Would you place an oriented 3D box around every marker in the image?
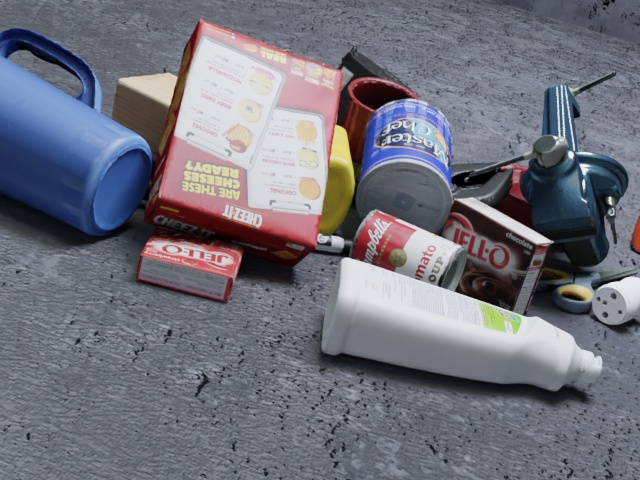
[{"bbox_3d":[-0.007,0.001,1.131,0.121,0.020,0.020,9,23,-14],"label":"marker"}]

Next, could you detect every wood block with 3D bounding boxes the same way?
[{"bbox_3d":[-0.137,-0.113,1.226,0.206,0.091,0.090,28,27,29],"label":"wood block"}]

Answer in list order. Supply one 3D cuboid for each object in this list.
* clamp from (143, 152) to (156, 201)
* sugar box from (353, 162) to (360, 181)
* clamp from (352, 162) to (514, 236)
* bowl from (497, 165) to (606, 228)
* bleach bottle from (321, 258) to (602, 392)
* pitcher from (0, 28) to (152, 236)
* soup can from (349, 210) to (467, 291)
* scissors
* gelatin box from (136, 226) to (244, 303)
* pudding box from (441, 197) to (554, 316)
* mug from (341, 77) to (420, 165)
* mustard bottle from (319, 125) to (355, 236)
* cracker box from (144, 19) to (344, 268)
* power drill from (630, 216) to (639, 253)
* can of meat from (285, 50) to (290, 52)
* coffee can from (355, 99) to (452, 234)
[{"bbox_3d":[-0.161,-0.057,1.151,0.171,0.039,0.120,23,28,8],"label":"clamp"},{"bbox_3d":[-0.015,-0.118,1.372,0.176,0.048,0.093,6,24,-11],"label":"sugar box"},{"bbox_3d":[0.146,-0.044,1.248,0.209,0.036,0.165,-15,36,-18],"label":"clamp"},{"bbox_3d":[0.282,-0.041,1.354,0.162,0.055,0.162,12,23,-5],"label":"bowl"},{"bbox_3d":[0.130,0.089,0.956,0.250,0.068,0.102,16,24,-3],"label":"bleach bottle"},{"bbox_3d":[-0.285,-0.108,1.066,0.243,0.149,0.144,26,24,19],"label":"pitcher"},{"bbox_3d":[0.089,0.019,1.084,0.102,0.068,0.068,24,24,21],"label":"soup can"},{"bbox_3d":[0.312,0.053,1.205,0.201,0.016,0.096,2,25,-27],"label":"scissors"},{"bbox_3d":[-0.121,0.021,1.002,0.089,0.030,0.073,14,23,-1],"label":"gelatin box"},{"bbox_3d":[0.176,0.018,1.109,0.114,0.090,0.039,31,27,34],"label":"pudding box"},{"bbox_3d":[0.070,-0.135,1.306,0.093,0.082,0.117,8,36,-13],"label":"mug"},{"bbox_3d":[0.005,-0.081,1.230,0.058,0.096,0.191,11,23,-6],"label":"mustard bottle"},{"bbox_3d":[-0.075,-0.097,1.080,0.164,0.072,0.213,17,62,-16],"label":"cracker box"},{"bbox_3d":[0.502,-0.007,1.410,0.185,0.057,0.187,21,20,26],"label":"power drill"},{"bbox_3d":[-0.097,-0.230,1.514,0.084,0.102,0.057,20,24,20],"label":"can of meat"},{"bbox_3d":[0.095,-0.079,1.183,0.103,0.103,0.140,14,36,-2],"label":"coffee can"}]
